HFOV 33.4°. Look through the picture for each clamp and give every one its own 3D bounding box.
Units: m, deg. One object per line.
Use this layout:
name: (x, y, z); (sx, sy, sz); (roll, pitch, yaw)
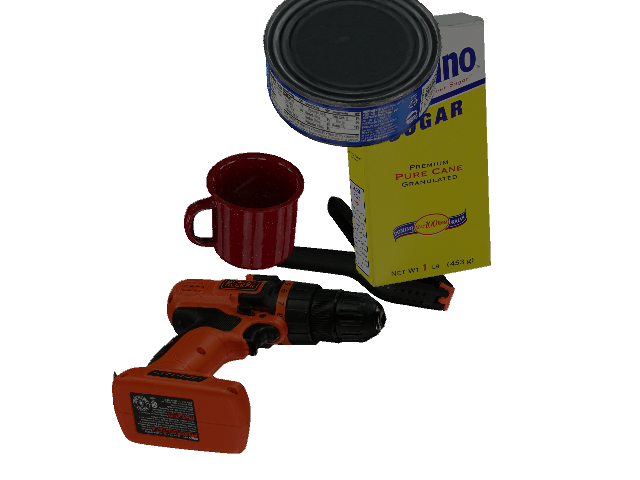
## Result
clamp: (0.052, 0.027, 1.234); (0.210, 0.036, 0.164); (30, 37, 22)

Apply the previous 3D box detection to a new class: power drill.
power drill: (-0.058, 0.087, 0.811); (0.185, 0.057, 0.187); (1, 23, 20)

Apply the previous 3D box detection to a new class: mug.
mug: (-0.075, -0.023, 1.029); (0.117, 0.081, 0.093); (-14, 44, -21)

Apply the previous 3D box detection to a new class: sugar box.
sugar box: (0.067, -0.062, 0.737); (0.093, 0.176, 0.048); (-10, 22, -14)

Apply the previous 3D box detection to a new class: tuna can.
tuna can: (0.015, -0.087, 0.524); (0.086, 0.086, 0.034); (0, -35, 0)
